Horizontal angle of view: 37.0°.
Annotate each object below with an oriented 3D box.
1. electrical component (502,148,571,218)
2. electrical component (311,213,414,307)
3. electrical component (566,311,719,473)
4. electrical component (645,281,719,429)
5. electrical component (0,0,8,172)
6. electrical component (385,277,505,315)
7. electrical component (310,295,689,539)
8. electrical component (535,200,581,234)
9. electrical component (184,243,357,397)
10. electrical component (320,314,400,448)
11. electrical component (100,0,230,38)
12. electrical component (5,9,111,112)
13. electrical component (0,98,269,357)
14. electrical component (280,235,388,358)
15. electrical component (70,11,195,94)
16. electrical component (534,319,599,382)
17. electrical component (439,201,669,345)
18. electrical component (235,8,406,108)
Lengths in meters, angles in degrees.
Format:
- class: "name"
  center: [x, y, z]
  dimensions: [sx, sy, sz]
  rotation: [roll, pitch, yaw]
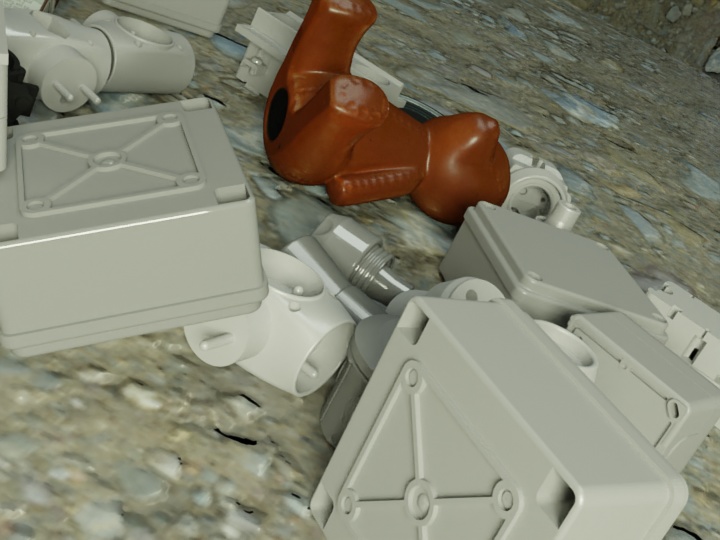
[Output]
- class: "electrical component"
  center: [0.129, -0.058, 0.840]
  dimensions: [0.078, 0.058, 0.057]
  rotation: [22, 20, -12]
- class: "electrical component"
  center: [0.000, 0.000, 0.595]
  dimensions: [0.062, 0.043, 0.043]
  rotation: [33, 24, 12]
- class: "electrical component"
  center: [0.139, 0.066, 0.580]
  dimensions: [0.061, 0.061, 0.096]
  rotation: [0, 35, -48]
- class: "electrical component"
  center: [0.213, 0.057, 0.685]
  dimensions: [0.089, 0.055, 0.050]
  rotation: [38, 25, 24]
- class: "electrical component"
  center: [-0.242, -0.084, 0.435]
  dimensions: [0.186, 0.060, 0.105]
  rotation: [-1, 32, -20]
- class: "electrical component"
  center: [0.044, 0.028, 0.548]
  dimensions: [0.045, 0.045, 0.055]
  rotation: [13, -16, -30]
- class: "electrical component"
  center: [0.043, 0.082, 0.384]
  dimensions: [0.056, 0.108, 0.108]
  rotation: [6, 31, -36]
- class: "electrical component"
  center: [0.131, -0.019, 0.751]
  dimensions: [0.048, 0.062, 0.048]
  rotation: [23, 23, -10]
- class: "electrical component"
  center: [-0.053, 0.021, 0.490]
  dimensions: [0.077, 0.044, 0.079]
  rotation: [37, 25, 22]
- class: "electrical component"
  center: [0.026, 0.060, 0.484]
  dimensions: [0.080, 0.051, 0.080]
  rotation: [23, 23, -10]
- class: "electrical component"
  center: [-0.177, -0.260, 0.940]
  dimensions: [0.109, 0.056, 0.108]
  rotation: [12, 27, -31]
- class: "electrical component"
  center: [-0.186, -0.122, 0.652]
  dimensions: [0.077, 0.043, 0.079]
  rotation: [-2, 37, -49]
- class: "electrical component"
  center: [-0.104, -0.023, 0.462]
  dimensions: [0.109, 0.056, 0.108]
  rotation: [-11, 34, -13]
- class: "electrical component"
  center: [-0.016, 0.019, 0.542]
  dimensions: [0.065, 0.044, 0.044]
  rotation: [41, 26, 19]
- class: "electrical component"
  center: [-0.167, -0.152, 0.736]
  dimensions: [0.079, 0.044, 0.077]
  rotation: [37, 25, 23]
- class: "electrical component"
  center: [0.090, 0.059, 0.549]
  dimensions: [0.048, 0.055, 0.066]
  rotation: [-2, 36, -49]
- class: "electrical component"
  center: [0.117, 0.017, 0.668]
  dimensions: [0.109, 0.056, 0.108]
  rotation: [18, 25, -21]
- class: "electrical component"
  center: [-0.035, -0.148, 0.846]
  dimensions: [0.121, 0.063, 0.079]
  rotation: [36, 25, 22]
